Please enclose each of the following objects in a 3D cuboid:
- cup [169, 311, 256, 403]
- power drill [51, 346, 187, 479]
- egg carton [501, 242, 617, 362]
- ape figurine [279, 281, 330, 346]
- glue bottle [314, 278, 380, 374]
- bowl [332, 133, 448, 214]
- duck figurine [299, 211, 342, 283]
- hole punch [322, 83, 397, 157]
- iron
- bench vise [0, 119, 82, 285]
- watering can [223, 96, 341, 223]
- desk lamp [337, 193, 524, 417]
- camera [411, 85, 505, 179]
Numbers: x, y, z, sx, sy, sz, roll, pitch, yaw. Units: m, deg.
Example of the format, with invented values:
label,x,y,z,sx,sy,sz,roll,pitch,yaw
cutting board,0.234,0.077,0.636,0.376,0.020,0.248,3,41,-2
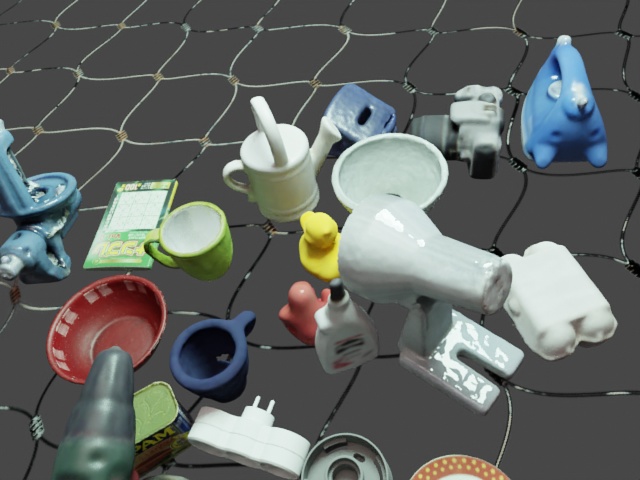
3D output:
label,x,y,z,sx,sy,sz,roll,pitch,yaw
cup,-0.115,0.146,0.695,0.091,0.095,0.118,30,63,29
power drill,-0.193,0.248,0.556,0.075,0.209,0.229,-3,52,8
egg carton,0.278,0.073,0.699,0.107,0.069,0.150,-20,52,-5
ape figurine,-0.016,0.086,0.726,0.077,0.092,0.076,-8,51,4
glue bottle,0.026,0.096,0.659,0.078,0.173,0.037,-22,52,-7
bowl,0.103,-0.076,0.843,0.167,0.075,0.167,-5,52,6
duck figurine,0.007,0.003,0.791,0.077,0.086,0.104,-32,54,-15
hole punch,0.068,-0.190,0.927,0.100,0.091,0.109,17,57,22
iron,0.372,-0.230,0.873,0.118,0.142,0.258,0,52,10
bench vise,-0.417,-0.053,0.822,0.121,0.220,0.207,-20,52,-5
watering can,-0.057,-0.127,0.834,0.173,0.194,0.100,-37,55,-18
desk lamp,0.129,0.064,0.640,0.202,0.214,0.118,30,63,28
camera,0.211,-0.177,0.886,0.136,0.101,0.143,3,53,12
